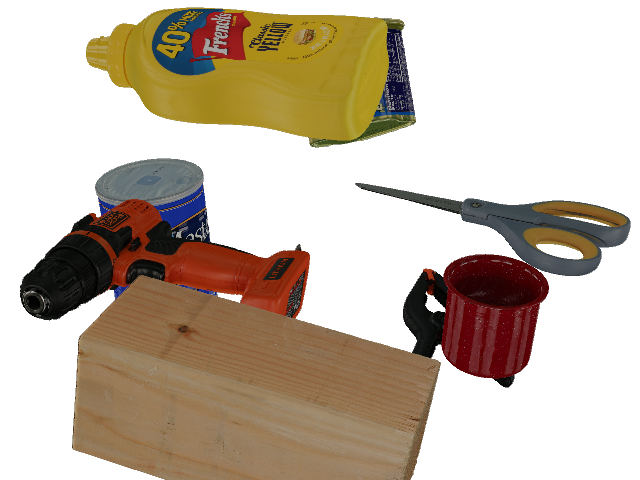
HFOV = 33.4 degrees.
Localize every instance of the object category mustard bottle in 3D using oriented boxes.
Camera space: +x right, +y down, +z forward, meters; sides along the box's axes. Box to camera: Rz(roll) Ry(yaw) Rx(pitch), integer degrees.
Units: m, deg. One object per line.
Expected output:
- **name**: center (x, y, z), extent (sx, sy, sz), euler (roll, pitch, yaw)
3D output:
- **mustard bottle**: center (-0.058, -0.111, 0.674), extent (0.192, 0.058, 0.096), euler (7, 44, 16)

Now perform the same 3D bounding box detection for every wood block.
- **wood block**: center (-0.040, 0.103, 0.669), extent (0.206, 0.090, 0.090), euler (16, 28, 11)

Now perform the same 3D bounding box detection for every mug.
- **mug**: center (0.152, 0.064, 0.973), extent (0.093, 0.081, 0.117), euler (-1, 30, -7)

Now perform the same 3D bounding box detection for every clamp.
- **clamp**: center (0.145, 0.101, 1.167), extent (0.120, 0.171, 0.039), euler (6, -44, -5)

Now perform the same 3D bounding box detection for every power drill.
- **power drill**: center (-0.113, 0.029, 0.819), extent (0.188, 0.057, 0.184), euler (16, 26, 11)

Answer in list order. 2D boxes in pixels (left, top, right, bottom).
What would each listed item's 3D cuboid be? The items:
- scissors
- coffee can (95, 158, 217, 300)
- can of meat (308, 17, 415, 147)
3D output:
- **scissors**: center (0.115, -0.011, 0.755), extent (0.202, 0.016, 0.096), euler (6, 30, 12)
- **coffee can**: center (-0.158, 0.003, 1.042), extent (0.103, 0.140, 0.103), euler (-3, 26, 2)
- **can of meat**: center (0.028, -0.128, 0.884), extent (0.057, 0.084, 0.102), euler (-6, -5, -42)
